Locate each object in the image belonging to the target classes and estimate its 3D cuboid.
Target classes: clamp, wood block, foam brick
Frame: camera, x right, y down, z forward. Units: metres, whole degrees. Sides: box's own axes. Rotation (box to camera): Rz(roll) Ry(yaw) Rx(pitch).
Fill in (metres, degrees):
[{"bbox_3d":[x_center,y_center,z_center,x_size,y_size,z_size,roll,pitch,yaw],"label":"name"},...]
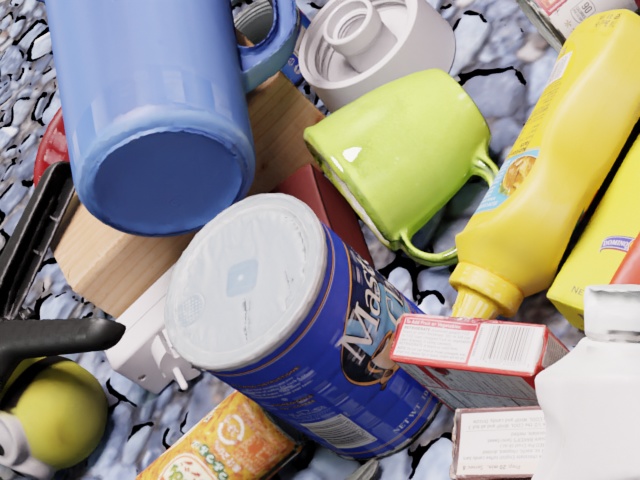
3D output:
[{"bbox_3d":[-0.215,0.064,0.721,0.210,0.036,0.165,-45,46,12],"label":"clamp"},{"bbox_3d":[-0.092,-0.040,0.776,0.206,0.090,0.091,-45,42,4],"label":"wood block"},{"bbox_3d":[-0.005,0.001,0.704,0.053,0.051,0.078,-33,45,18],"label":"foam brick"}]

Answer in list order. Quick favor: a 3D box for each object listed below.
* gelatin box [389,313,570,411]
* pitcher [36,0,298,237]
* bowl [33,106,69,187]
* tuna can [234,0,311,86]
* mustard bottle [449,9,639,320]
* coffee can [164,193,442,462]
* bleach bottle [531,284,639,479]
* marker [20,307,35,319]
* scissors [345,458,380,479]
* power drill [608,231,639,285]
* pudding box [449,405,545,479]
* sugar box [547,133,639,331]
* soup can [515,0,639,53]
[{"bbox_3d":[0.092,0.068,0.562,0.089,0.073,0.030,2,62,40],"label":"gelatin box"},{"bbox_3d":[-0.102,-0.125,0.696,0.149,0.144,0.243,-40,45,27],"label":"pitcher"},{"bbox_3d":[-0.160,-0.078,0.882,0.162,0.055,0.162,-21,50,27],"label":"bowl"},{"bbox_3d":[-0.043,-0.152,0.854,0.086,0.033,0.086,-21,50,27],"label":"tuna can"},{"bbox_3d":[0.126,-0.031,0.597,0.191,0.058,0.096,-59,3,-9],"label":"mustard bottle"},{"bbox_3d":[-0.004,0.052,0.601,0.103,0.140,0.103,-21,50,27],"label":"coffee can"},{"bbox_3d":[0.110,0.143,0.416,0.103,0.067,0.251,2,93,36],"label":"bleach bottle"},{"bbox_3d":[-0.281,0.097,0.884,0.121,0.020,0.020,-41,44,8],"label":"marker"},{"bbox_3d":[-0.035,0.213,0.606,0.202,0.016,0.096,-34,47,15],"label":"scissors"},{"bbox_3d":[0.233,0.025,0.454,0.188,0.057,0.184,30,79,27],"label":"power drill"},{"bbox_3d":[0.130,0.106,0.492,0.114,0.090,0.039,-11,55,34],"label":"pudding box"},{"bbox_3d":[0.203,-0.023,0.557,0.093,0.048,0.176,20,76,45],"label":"sugar box"},{"bbox_3d":[0.177,-0.167,0.662,0.102,0.068,0.068,-40,44,11],"label":"soup can"}]
